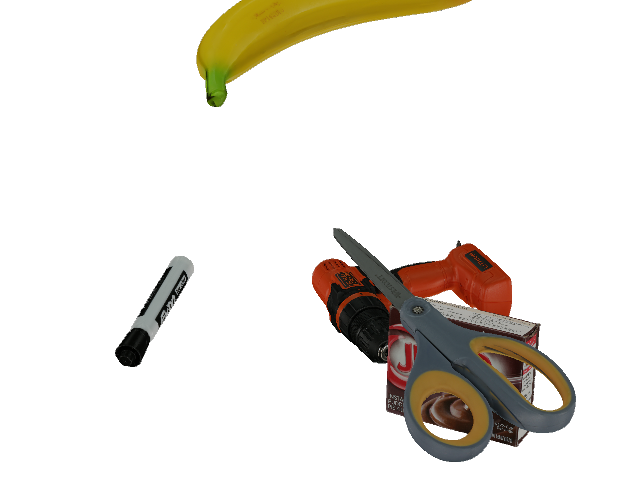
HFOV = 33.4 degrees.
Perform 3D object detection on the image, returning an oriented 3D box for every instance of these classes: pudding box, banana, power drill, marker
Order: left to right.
[{"bbox_3d":[-0.117,0.050,0.761,0.020,0.020,0.121,0,30,14],"label":"marker"},{"bbox_3d":[0.001,-0.130,0.626,0.197,0.070,0.037,-28,-29,-24],"label":"banana"},{"bbox_3d":[0.100,0.061,1.112,0.187,0.057,0.184,-8,27,-17],"label":"power drill"},{"bbox_3d":[0.106,0.097,0.812,0.114,0.090,0.039,10,21,27],"label":"pudding box"}]

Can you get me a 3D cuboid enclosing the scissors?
[{"bbox_3d":[0.047,0.056,0.595,0.096,0.016,0.202,-34,46,-30],"label":"scissors"}]
